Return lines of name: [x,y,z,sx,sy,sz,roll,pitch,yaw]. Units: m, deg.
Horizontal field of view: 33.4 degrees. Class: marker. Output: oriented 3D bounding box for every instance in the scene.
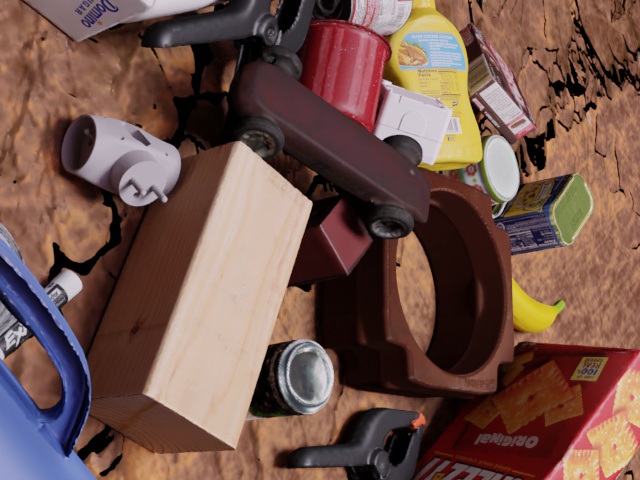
marker: [-0.202,0.061,0.705,0.121,0.020,0.020,-49,117,-43]

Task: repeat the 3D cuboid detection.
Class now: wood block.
wood block: [-0.090,0.042,0.782,0.090,0.091,0.206,40,54,-34]

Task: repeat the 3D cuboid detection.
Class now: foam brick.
foam brick: [-0.006,0.001,0.896,0.051,0.078,0.052,59,42,-20]

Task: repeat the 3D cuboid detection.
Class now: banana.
banana: [0.199,0.046,1.147,0.197,0.037,0.069,43,45,-33]

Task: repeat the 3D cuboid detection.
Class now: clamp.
clamp: [0.035,0.192,0.927,0.171,0.039,0.120,-50,123,-46]
clamp: [-0.059,-0.169,0.851,0.210,0.036,0.164,-62,147,-21]

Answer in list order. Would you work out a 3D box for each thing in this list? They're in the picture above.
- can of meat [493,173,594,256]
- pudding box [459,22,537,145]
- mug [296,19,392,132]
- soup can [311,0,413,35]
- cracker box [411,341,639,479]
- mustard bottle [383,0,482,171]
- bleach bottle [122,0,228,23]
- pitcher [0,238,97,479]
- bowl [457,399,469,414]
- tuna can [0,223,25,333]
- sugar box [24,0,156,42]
can of meat: [0.243,-0.028,1.177,0.102,0.084,0.057,-48,116,-43]
pudding box: [0.184,-0.169,1.148,0.090,0.039,0.113,39,29,-35]
mug: [0.001,-0.139,0.939,0.117,0.093,0.081,14,73,-13]
soup can: [0.033,-0.223,0.999,0.102,0.069,0.068,-17,94,-49]
cracker box: [0.186,0.186,0.957,0.213,0.164,0.072,-45,110,-24]
mustard bottle: [0.105,-0.167,1.070,0.096,0.058,0.191,-4,83,-26]
bleach bottle: [-0.083,-0.249,0.880,0.250,0.068,0.102,-31,111,-49]
pitcher: [-0.207,0.113,0.598,0.242,0.149,0.144,57,44,-27]
bowl: [0.210,0.189,1.111,0.161,0.055,0.162,15,69,-46]
tuna can: [-0.231,0.024,0.671,0.086,0.034,0.086,14,71,-46]
sugar box: [-0.198,-0.212,0.720,0.176,0.094,0.048,36,57,-38]
